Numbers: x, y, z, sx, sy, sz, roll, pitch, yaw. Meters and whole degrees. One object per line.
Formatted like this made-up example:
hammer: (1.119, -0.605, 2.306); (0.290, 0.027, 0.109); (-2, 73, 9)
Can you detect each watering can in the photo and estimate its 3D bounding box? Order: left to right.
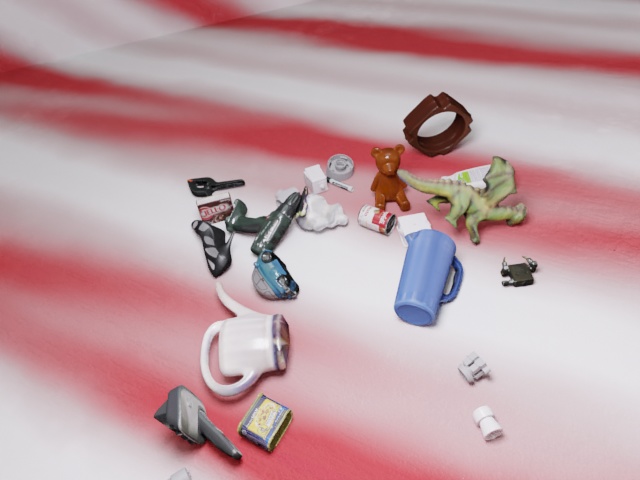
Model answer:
watering can: (-0.189, 0.231, 1.316); (0.224, 0.101, 0.356); (-6, 45, 1)

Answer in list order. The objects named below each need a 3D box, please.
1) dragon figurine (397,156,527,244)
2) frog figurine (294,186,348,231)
dragon figurine: (0.439, -0.144, 1.473); (0.240, 0.406, 0.125); (-46, 24, 17)
frog figurine: (0.005, -0.082, 1.628); (0.159, 0.120, 0.140); (21, 30, -20)
